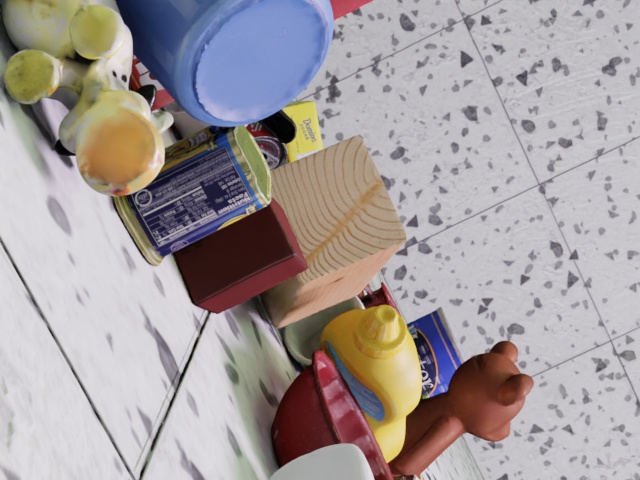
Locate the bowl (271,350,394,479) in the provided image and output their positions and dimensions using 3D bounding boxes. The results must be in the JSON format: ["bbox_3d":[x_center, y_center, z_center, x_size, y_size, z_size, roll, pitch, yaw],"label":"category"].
[{"bbox_3d":[0.009,0.163,0.767,0.162,0.055,0.162,63,5,-11],"label":"bowl"}]

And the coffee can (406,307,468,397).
[{"bbox_3d":[0.099,0.152,1.224,0.103,0.140,0.103,63,6,-11],"label":"coffee can"}]

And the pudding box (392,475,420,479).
[{"bbox_3d":[0.080,0.265,0.933,0.113,0.039,0.090,54,34,-52],"label":"pudding box"}]

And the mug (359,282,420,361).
[{"bbox_3d":[0.044,0.094,1.121,0.117,0.081,0.093,62,6,-28],"label":"mug"}]

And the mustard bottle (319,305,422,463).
[{"bbox_3d":[0.038,0.110,0.871,0.096,0.058,0.192,49,-27,24],"label":"mustard bottle"}]

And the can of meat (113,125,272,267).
[{"bbox_3d":[-0.079,-0.036,0.687,0.057,0.084,0.102,62,6,-17],"label":"can of meat"}]

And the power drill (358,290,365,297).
[{"bbox_3d":[-0.002,0.026,1.297,0.184,0.057,0.187,-97,163,-58],"label":"power drill"}]

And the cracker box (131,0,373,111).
[{"bbox_3d":[-0.080,-0.221,0.838,0.164,0.214,0.072,62,8,-18],"label":"cracker box"}]

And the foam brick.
[{"bbox_3d":[-0.055,0.009,0.740,0.053,0.078,0.051,66,7,16],"label":"foam brick"}]

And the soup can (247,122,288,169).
[{"bbox_3d":[-0.081,-0.120,1.147,0.068,0.068,0.102,57,8,-53],"label":"soup can"}]

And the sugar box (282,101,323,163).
[{"bbox_3d":[-0.043,-0.113,1.228,0.176,0.048,0.093,-152,-130,-71],"label":"sugar box"}]

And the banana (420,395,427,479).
[{"bbox_3d":[0.109,0.269,1.189,0.037,0.070,0.198,-41,118,-58],"label":"banana"}]

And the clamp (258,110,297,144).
[{"bbox_3d":[-0.124,-0.187,1.084,0.164,0.036,0.210,13,36,-51],"label":"clamp"}]

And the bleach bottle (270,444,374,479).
[{"bbox_3d":[0.047,0.255,0.676,0.102,0.068,0.251,-101,167,-64],"label":"bleach bottle"}]

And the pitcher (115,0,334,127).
[{"bbox_3d":[-0.102,-0.187,0.669,0.243,0.149,0.145,52,-37,32],"label":"pitcher"}]

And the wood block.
[{"bbox_3d":[-0.005,0.002,0.875,0.206,0.090,0.090,120,-54,-74],"label":"wood block"}]
